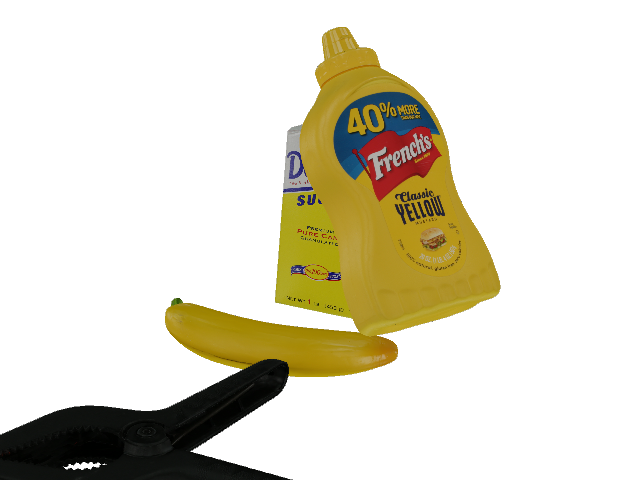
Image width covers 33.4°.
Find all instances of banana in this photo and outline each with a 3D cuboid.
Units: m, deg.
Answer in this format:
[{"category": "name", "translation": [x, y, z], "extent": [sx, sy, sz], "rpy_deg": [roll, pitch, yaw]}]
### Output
[{"category": "banana", "translation": [-0.043, 0.073, 0.808], "extent": [0.198, 0.037, 0.069], "rpy_deg": [12, 30, 21]}]

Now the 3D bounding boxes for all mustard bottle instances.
[{"category": "mustard bottle", "translation": [0.039, -0.043, 0.660], "extent": [0.096, 0.191, 0.058], "rpy_deg": [-13, -12, -29]}]

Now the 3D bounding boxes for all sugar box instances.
[{"category": "sugar box", "translation": [0.009, -0.019, 1.035], "extent": [0.093, 0.176, 0.048], "rpy_deg": [10, 16, 23]}]

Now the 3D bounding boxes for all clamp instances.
[{"category": "clamp", "translation": [-0.092, 0.115, 0.592], "extent": [0.209, 0.036, 0.164], "rpy_deg": [-1, 22, -10]}]
